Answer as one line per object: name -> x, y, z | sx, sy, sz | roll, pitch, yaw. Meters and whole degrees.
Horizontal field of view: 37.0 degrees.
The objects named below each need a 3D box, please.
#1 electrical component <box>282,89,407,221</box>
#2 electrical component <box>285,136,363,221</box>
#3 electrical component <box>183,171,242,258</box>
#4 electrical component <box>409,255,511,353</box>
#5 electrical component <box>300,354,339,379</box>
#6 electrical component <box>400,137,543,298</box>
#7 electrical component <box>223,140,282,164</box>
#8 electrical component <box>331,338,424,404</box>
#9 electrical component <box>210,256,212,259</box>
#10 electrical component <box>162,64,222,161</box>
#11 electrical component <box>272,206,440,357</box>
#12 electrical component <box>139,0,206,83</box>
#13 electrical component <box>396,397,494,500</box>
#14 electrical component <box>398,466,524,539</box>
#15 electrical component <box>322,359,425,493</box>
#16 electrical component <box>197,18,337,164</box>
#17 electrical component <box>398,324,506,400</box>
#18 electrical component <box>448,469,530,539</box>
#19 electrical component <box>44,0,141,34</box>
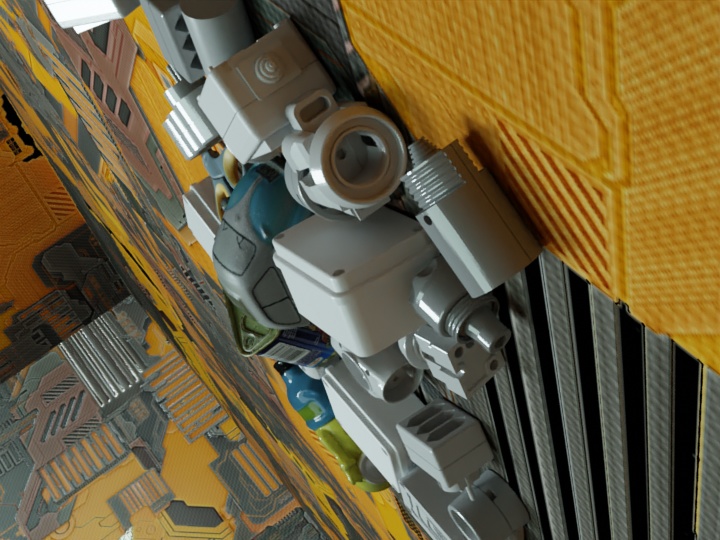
electrical component -> -0.007, -0.066, 0.621 | 0.078, 0.058, 0.057 | 59, 168, -19
electrical component -> -0.018, -0.060, 0.679 | 0.055, 0.055, 0.047 | 58, 170, -16
electrical component -> -0.131, -0.047, 1.072 | 0.078, 0.057, 0.113 | 52, 166, 9
electrical component -> 0.062, 0.023, 0.633 | 0.062, 0.043, 0.043 | 44, 163, 31
electrical component -> -0.033, 0.069, 1.018 | 0.048, 0.062, 0.048 | 49, 166, 17
electrical component -> 0.051, -0.031, 0.540 | 0.081, 0.043, 0.043 | 55, 166, -3
electrical component -> -0.080, -0.102, 0.805 | 0.048, 0.048, 0.062 | 55, 173, -5
electrical component -> 0.018, 0.084, 0.922 | 0.077, 0.044, 0.079 | 43, 162, 39
electrical component -> -0.151, -0.039, 1.177 | 0.077, 0.047, 0.065 | 45, 163, 33
electrical component -> -0.136, -0.138, 0.881 | 0.073, 0.052, 0.138 | 56, 166, -8
electrical component -> 0.000, 0.000, 0.702 | 0.113, 0.078, 0.057 | 30, 145, 59
electrical component -> -0.129, -0.184, 0.759 | 0.077, 0.047, 0.065 | 45, 163, 33
electrical component -> 0.076, 0.155, 0.881 | 0.066, 0.047, 0.076 | 25, 143, 63
electrical component -> 0.094, 0.225, 0.982 | 0.113, 0.057, 0.078 | 46, 164, 30
electrical component -> 0.023, 0.140, 1.014 | 0.108, 0.056, 0.108 | 46, 164, 29
electrical component -> -0.057, -0.108, 0.672 | 0.061, 0.062, 0.096 | 55, 166, -4
electrical component -> 0.058, 0.048, 0.705 | 0.055, 0.048, 0.066 | 26, 150, 48
electrical component -> 0.108, 0.205, 0.910 | 0.055, 0.047, 0.055 | 49, 165, 18
electrical component -> -0.188, -0.218, 0.799 | 0.096, 0.061, 0.061 | 3, 132, 40
